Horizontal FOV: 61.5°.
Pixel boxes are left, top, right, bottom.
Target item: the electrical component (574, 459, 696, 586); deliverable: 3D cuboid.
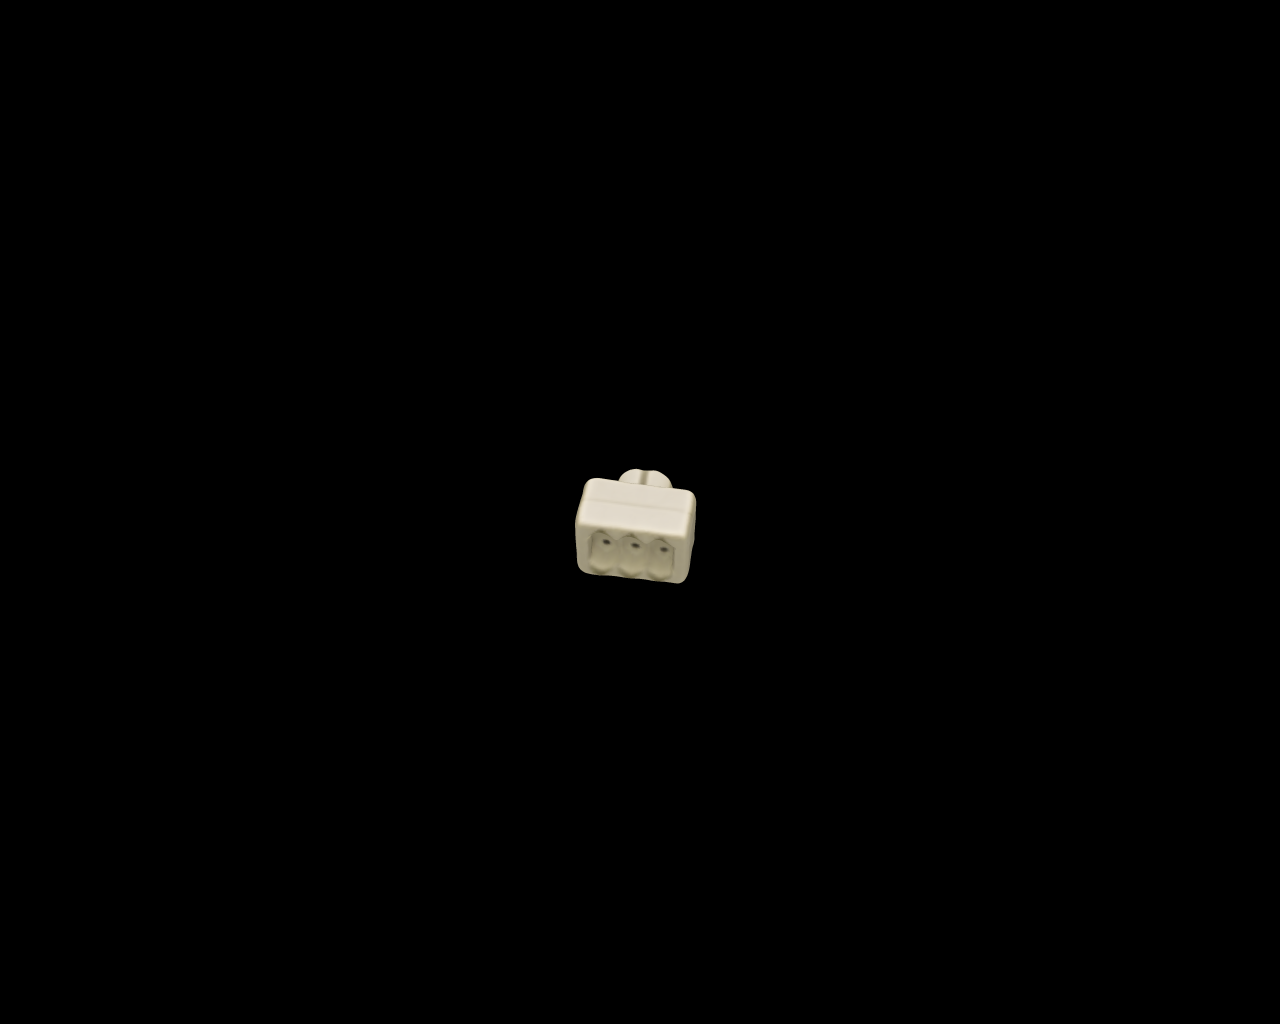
[{"bbox_3d":[0.001,-0.003,0.650,0.066,0.077,0.047,7,-40,6],"label":"electrical component"}]
